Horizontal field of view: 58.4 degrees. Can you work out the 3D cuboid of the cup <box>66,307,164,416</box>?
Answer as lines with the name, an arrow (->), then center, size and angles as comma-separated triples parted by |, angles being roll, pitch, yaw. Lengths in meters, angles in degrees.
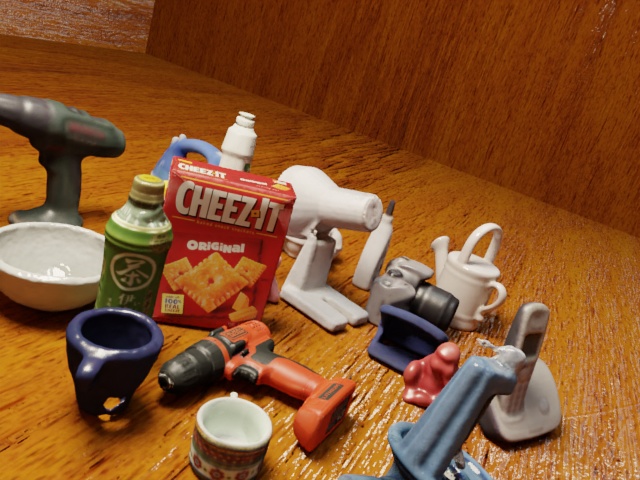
cup -> -0.212, 0.133, 0.564 | 0.091, 0.095, 0.118 | 17, 19, -3

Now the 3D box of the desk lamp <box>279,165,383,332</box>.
desk lamp -> 0.009, 0.003, 0.927 | 0.202, 0.213, 0.118 | 31, 23, 32

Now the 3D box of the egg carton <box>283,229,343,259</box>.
egg carton -> -0.031, -0.004, 1.131 | 0.150, 0.069, 0.107 | 23, 20, 14

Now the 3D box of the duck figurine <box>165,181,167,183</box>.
duck figurine -> -0.285, -0.065, 1.050 | 0.077, 0.086, 0.104 | 14, 20, -11

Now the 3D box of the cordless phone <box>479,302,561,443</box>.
cordless phone -> 0.280, 0.168, 0.759 | 0.148, 0.185, 0.093 | 1, 25, -38

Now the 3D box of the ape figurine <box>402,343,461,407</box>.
ape figurine -> 0.159, 0.178, 0.768 | 0.076, 0.092, 0.077 | -5, 29, -47

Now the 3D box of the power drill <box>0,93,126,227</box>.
power drill -> -0.418, -0.117, 0.890 | 0.075, 0.208, 0.230 | 29, 22, 30

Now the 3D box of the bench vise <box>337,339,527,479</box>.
bench vise -> 0.096, 0.193, 0.479 | 0.121, 0.220, 0.208 | 30, 23, 31

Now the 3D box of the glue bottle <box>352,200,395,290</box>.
glue bottle -> 0.110, 0.006, 1.068 | 0.037, 0.173, 0.078 | 23, 20, 16

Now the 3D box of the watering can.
watering can -> 0.268, 0.054, 1.043 | 0.172, 0.194, 0.101 | 27, 22, 25

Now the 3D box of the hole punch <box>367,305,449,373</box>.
hole punch -> 0.135, 0.139, 0.855 | 0.108, 0.091, 0.101 | 24, 20, 19

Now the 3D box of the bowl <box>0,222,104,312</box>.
bowl -> -0.339, 0.043, 0.728 | 0.167, 0.075, 0.167 | 16, 19, -5

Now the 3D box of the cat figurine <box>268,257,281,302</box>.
cat figurine -> -0.110, 0.025, 0.910 | 0.127, 0.118, 0.067 | 30, 23, 31

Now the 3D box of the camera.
camera -> 0.164, 0.097, 0.977 | 0.136, 0.101, 0.143 | 24, 20, 18

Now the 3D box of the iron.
iron -> -0.270, -0.153, 1.219 | 0.257, 0.141, 0.119 | 29, 23, 30
